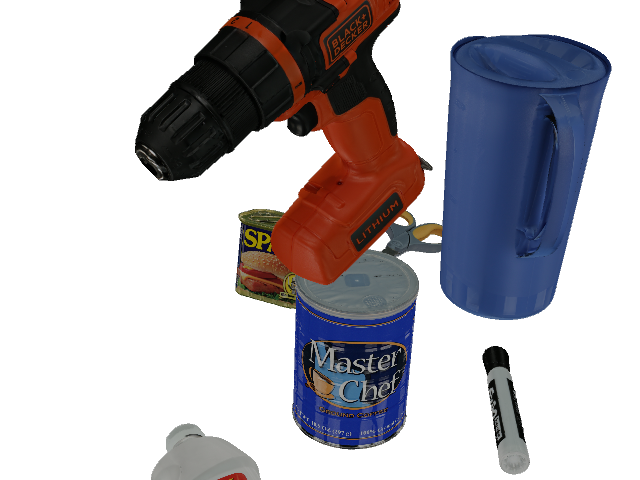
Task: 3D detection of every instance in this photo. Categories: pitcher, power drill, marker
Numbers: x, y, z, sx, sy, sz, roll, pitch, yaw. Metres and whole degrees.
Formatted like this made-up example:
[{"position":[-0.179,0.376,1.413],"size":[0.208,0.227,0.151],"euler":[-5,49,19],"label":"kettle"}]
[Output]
[{"position":[0.172,-0.049,0.938],"size":[0.145,0.243,0.149],"euler":[19,34,27],"label":"pitcher"},{"position":[-0.008,-0.057,0.581],"size":[0.057,0.184,0.187],"euler":[35,-21,29],"label":"power drill"},{"position":[0.123,0.110,0.717],"size":[0.020,0.020,0.121],"euler":[0,29,3],"label":"marker"}]

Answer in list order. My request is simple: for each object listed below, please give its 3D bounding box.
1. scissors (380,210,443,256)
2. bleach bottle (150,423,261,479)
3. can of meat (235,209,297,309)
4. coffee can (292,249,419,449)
[{"position":[0.077,-0.002,1.238],"size":[0.096,0.016,0.201],"euler":[37,31,31],"label":"scissors"},{"position":[-0.069,0.214,0.716],"size":[0.102,0.068,0.251],"euler":[-14,33,-15],"label":"bleach bottle"},{"position":[-0.038,0.020,1.106],"size":[0.102,0.084,0.057],"euler":[14,17,26],"label":"can of meat"},{"position":[0.028,0.092,0.915],"size":[0.103,0.140,0.103],"euler":[2,30,-1],"label":"coffee can"}]
